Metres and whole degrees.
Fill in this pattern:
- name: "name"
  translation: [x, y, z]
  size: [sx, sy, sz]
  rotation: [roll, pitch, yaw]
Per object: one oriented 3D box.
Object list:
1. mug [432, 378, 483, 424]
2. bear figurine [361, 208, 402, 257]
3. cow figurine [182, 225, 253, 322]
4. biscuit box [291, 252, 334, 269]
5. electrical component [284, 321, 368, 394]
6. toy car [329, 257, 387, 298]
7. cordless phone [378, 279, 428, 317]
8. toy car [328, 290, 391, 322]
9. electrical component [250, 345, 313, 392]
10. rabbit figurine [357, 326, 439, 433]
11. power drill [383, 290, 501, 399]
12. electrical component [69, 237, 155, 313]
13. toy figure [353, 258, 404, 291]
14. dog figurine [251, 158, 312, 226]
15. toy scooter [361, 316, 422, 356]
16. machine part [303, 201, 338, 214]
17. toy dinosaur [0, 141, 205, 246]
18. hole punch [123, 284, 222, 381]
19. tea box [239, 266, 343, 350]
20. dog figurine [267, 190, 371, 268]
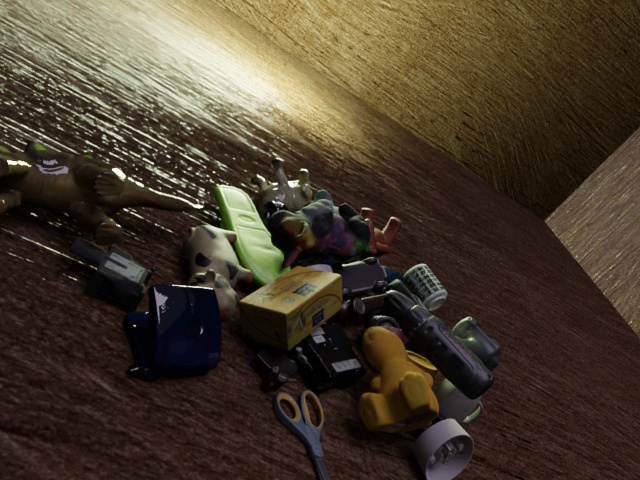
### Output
- name: "mug"
  translation: [0.267, 0.307, 1.027]
  size: [0.109, 0.107, 0.081]
  rotation: [32, 27, -9]
- name: "bear figurine"
  translation: [0.118, -0.018, 1.328]
  size: [0.120, 0.132, 0.195]
  rotation: [20, -1, 20]
- name: "cow figurine"
  translation: [-0.182, 0.052, 0.891]
  size: [0.127, 0.085, 0.195]
  rotation: [22, 31, -43]
- name: "biscuit box"
  translation: [-0.022, 0.034, 1.161]
  size: [0.063, 0.059, 0.202]
  rotation: [46, 26, 20]
- name: "electrical component"
  translation: [0.004, 0.193, 0.930]
  size: [0.115, 0.058, 0.134]
  rotation: [8, 38, -50]
- name: "toy car"
  translation: [0.072, 0.084, 1.170]
  size: [0.201, 0.056, 0.073]
  rotation: [-6, 73, -44]
- name: "cordless phone"
  translation: [0.219, 0.175, 1.229]
  size: [0.184, 0.088, 0.147]
  rotation: [23, 27, -53]
- name: "toy car"
  translation: [0.087, 0.137, 1.096]
  size: [0.202, 0.089, 0.053]
  rotation: [0, 75, -53]
- name: "electrical component"
  translation: [-0.062, 0.197, 0.849]
  size: [0.078, 0.045, 0.102]
  rotation: [47, 26, 16]
- name: "rabbit figurine"
  translation: [0.133, 0.222, 0.899]
  size: [0.162, 0.122, 0.173]
  rotation: [18, 36, -46]
- name: "power drill"
  translation: [0.236, 0.178, 0.978]
  size: [0.232, 0.086, 0.207]
  rotation: [48, 15, 32]
- name: "electrical component"
  translation: [-0.306, 0.047, 0.775]
  size: [0.119, 0.047, 0.075]
  rotation: [28, 26, -20]
- name: "toy figure"
  translation: [0.129, 0.087, 1.279]
  size: [0.154, 0.057, 0.064]
  rotation: [17, 26, -28]
- name: "dog figurine"
  translation: [-0.077, -0.068, 1.242]
  size: [0.172, 0.121, 0.191]
  rotation: [19, 46, -31]
- name: "toy scooter"
  translation: [0.164, 0.228, 1.060]
  size: [0.184, 0.075, 0.135]
  rotation: [14, 61, -16]
- name: "machine part"
  translation: [0.009, -0.047, 1.275]
  size: [0.079, 0.079, 0.243]
  rotation: [44, 9, 12]
- name: "toy dinosaur"
  translation: [-0.357, -0.081, 0.806]
  size: [0.471, 0.105, 0.199]
  rotation: [17, 13, -41]
- name: "hole punch"
  translation: [-0.195, 0.125, 0.747]
  size: [0.142, 0.092, 0.116]
  rotation: [13, 39, -49]
- name: "tea box"
  translation: [-0.044, 0.108, 0.897]
  size: [0.098, 0.068, 0.169]
  rotation: [9, 21, 30]
- name: "dog figurine"
  translation: [-0.002, -0.003, 1.048]
  size: [0.191, 0.108, 0.219]
  rotation: [34, 26, 2]
